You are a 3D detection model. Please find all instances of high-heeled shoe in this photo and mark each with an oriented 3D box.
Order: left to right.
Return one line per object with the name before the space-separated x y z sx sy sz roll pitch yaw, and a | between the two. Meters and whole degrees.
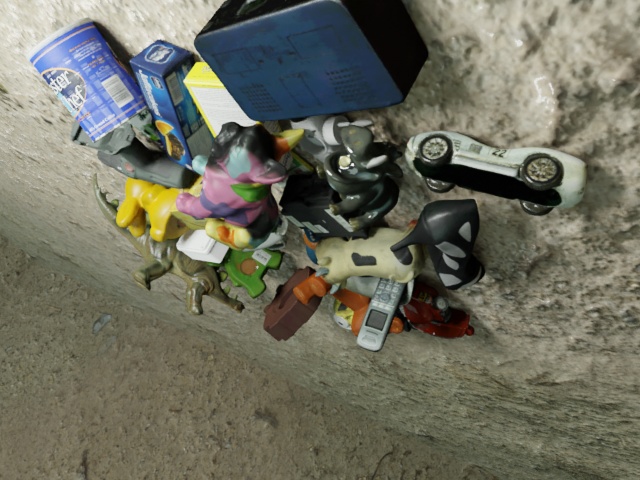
high-heeled shoe | 0.208 0.003 0.750 0.248 0.086 0.145 13 147 -43

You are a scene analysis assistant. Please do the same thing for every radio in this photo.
radio | -0.018 -0.200 0.565 0.230 0.073 0.131 4 147 41

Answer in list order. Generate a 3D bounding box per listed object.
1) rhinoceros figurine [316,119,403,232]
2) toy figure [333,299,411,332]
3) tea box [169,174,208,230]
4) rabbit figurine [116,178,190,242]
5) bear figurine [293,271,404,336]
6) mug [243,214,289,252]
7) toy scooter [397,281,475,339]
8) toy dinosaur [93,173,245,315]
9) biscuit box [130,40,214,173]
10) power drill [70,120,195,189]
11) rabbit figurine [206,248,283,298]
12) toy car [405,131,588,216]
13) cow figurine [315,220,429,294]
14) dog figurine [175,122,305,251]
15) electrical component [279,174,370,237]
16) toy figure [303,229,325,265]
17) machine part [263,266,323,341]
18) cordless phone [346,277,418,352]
rhinoceros figurine | 0.058 -0.079 0.695 0.112 0.073 0.190 -20 155 10
toy figure | 0.113 0.159 1.179 0.180 0.089 0.082 -1 132 34
tea box | -0.197 -0.074 0.999 0.170 0.098 0.068 -3 143 49
rabbit figurine | -0.347 -0.077 1.129 0.173 0.162 0.121 39 174 19
bear figurine | 0.061 0.133 1.063 0.195 0.132 0.120 57 150 -2
mug | -0.107 -0.015 1.052 0.107 0.081 0.109 -11 134 44
toy scooter | 0.221 0.141 1.025 0.135 0.075 0.183 13 157 32
toy dinosaur | -0.359 0.031 1.273 0.471 0.198 0.105 37 157 -21
biscuit box | -0.207 -0.189 0.785 0.063 0.059 0.202 28 153 18
power drill | -0.360 -0.161 0.982 0.232 0.086 0.207 18 165 14
rabbit figurine | -0.181 0.057 1.244 0.159 0.121 0.170 24 173 -8
toy car | 0.193 -0.079 0.610 0.202 0.056 0.073 17 162 26
cow figurine | 0.076 0.029 0.877 0.195 0.127 0.085 6 147 37
dog figurine | -0.089 -0.074 0.732 0.219 0.108 0.191 -14 135 46
electrical component | 0.003 -0.053 0.852 0.134 0.058 0.114 2 152 39
toy figure | -0.004 -0.003 0.984 0.064 0.058 0.154 34 161 19
machine part | -0.060 0.139 1.205 0.056 0.179 0.179 39 155 -16
cordless phone | 0.084 0.097 0.941 0.147 0.184 0.088 14 158 29
